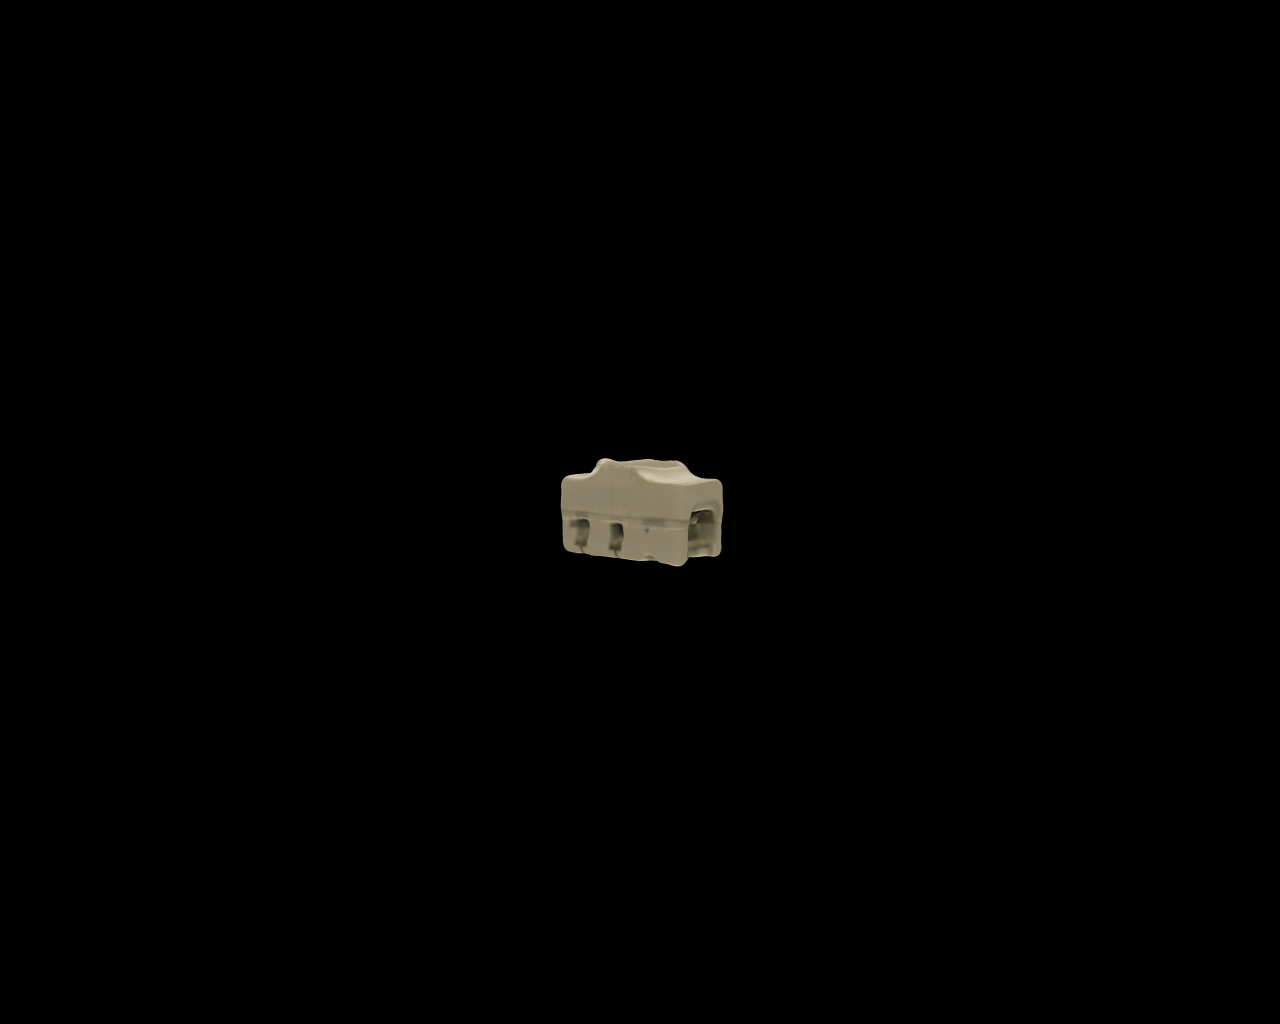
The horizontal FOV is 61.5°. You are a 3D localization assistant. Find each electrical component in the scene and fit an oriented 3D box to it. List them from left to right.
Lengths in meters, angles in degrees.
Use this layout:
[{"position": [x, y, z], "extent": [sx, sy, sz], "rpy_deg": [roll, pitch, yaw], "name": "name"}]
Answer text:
[{"position": [0.001, -0.003, 0.650], "extent": [0.089, 0.055, 0.050], "rpy_deg": [6, 9, 36], "name": "electrical component"}]
